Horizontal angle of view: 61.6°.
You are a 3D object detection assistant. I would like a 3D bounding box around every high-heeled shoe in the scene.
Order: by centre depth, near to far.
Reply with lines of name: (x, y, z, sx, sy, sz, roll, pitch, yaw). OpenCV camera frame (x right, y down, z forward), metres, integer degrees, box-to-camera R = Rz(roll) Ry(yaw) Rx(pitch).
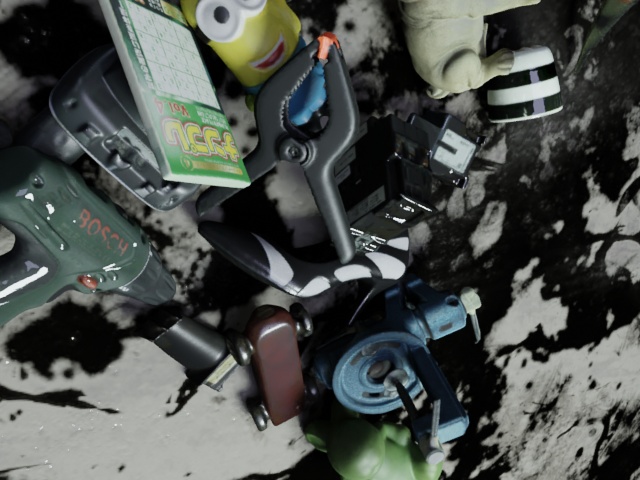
high-heeled shoe: (-0.001, -0.002, 0.599, 0.248, 0.086, 0.145, 33, 79, -29)

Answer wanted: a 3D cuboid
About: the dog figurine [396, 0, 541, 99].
dog figurine: (0.099, -0.228, 0.538, 0.190, 0.121, 0.172, 0, 121, -29)

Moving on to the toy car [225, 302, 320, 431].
toy car: (-0.051, 0.147, 0.618, 0.089, 0.053, 0.201, -26, 138, -20)

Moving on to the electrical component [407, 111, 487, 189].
electrical component: (0.136, -0.113, 0.641, 0.119, 0.048, 0.074, 16, 99, -30)

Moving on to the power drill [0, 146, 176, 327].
power drill: (-0.232, 0.050, 0.442, 0.207, 0.086, 0.231, -40, 148, -18)

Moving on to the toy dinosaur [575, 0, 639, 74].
toy dinosaur: (0.370, -0.392, 0.583, 0.131, 0.192, 0.404, -19, 113, -18)

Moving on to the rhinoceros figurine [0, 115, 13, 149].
rhinoceros figurine: (-0.302, -0.130, 0.374, 0.073, 0.112, 0.190, -33, 100, -9)

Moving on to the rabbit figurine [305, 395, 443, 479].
rabbit figurine: (0.060, 0.257, 0.667, 0.121, 0.159, 0.170, -45, 139, -9)

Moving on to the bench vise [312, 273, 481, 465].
bench vise: (0.108, 0.144, 0.615, 0.224, 0.241, 0.128, -16, 119, -5)

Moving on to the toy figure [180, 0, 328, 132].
toy figure: (-0.055, -0.175, 0.507, 0.180, 0.089, 0.082, 44, 69, -40)

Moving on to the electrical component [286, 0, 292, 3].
electrical component: (-0.040, -0.266, 0.516, 0.094, 0.021, 0.063, -48, 120, -5)

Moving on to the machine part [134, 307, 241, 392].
machine part: (-0.133, 0.116, 0.584, 0.084, 0.039, 0.138, -44, 134, 3)

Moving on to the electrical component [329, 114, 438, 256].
electrical component: (0.061, -0.065, 0.570, 0.058, 0.115, 0.134, 21, 54, -32)

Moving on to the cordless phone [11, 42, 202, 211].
cordless phone: (-0.196, -0.068, 0.483, 0.184, 0.089, 0.146, -40, 123, 3)
